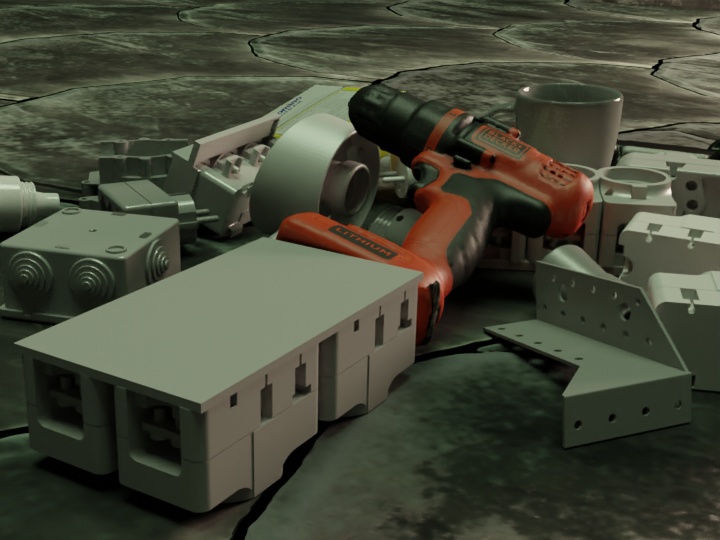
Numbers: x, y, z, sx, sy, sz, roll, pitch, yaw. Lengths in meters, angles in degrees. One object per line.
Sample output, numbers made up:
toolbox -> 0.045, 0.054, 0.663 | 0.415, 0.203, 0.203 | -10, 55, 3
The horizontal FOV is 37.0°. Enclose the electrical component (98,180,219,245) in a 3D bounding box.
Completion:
electrical component -> -0.140, -0.035, 0.770 | 0.077, 0.047, 0.066 | -9, 22, -27

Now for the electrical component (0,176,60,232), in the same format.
electrical component -> -0.259, -0.049, 0.809 | 0.062, 0.048, 0.048 | -1, 19, -27

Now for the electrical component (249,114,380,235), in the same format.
electrical component -> -0.030, -0.065, 0.795 | 0.064, 0.099, 0.099 | 19, 25, 25

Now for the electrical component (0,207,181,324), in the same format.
electrical component -> -0.167, -0.003, 0.677 | 0.100, 0.048, 0.099 | 6, 20, 13

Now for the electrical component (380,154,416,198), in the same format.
electrical component -> 0.050, -0.080, 0.901 | 0.074, 0.052, 0.138 | -5, 21, -18

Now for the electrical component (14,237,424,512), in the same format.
electrical component -> -0.060, 0.045, 0.533 | 0.105, 0.060, 0.186 | 13, 23, 29

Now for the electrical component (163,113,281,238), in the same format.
electrical component -> -0.096, -0.072, 0.850 | 0.063, 0.078, 0.121 | 31, 28, 14

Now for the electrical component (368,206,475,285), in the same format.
electrical component -> 0.038, -0.020, 0.746 | 0.081, 0.043, 0.043 | 19, 26, 40

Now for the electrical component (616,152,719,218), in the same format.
electrical component -> 0.251, -0.061, 0.862 | 0.095, 0.053, 0.059 | 8, 21, 19

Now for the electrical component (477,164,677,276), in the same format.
electrical component -> 0.147, -0.042, 0.788 | 0.150, 0.061, 0.089 | 3, 20, 5

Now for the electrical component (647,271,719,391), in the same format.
electrical component -> 0.205, 0.034, 0.597 | 0.089, 0.050, 0.055 | 5, 20, 9

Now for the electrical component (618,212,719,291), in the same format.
electrical component -> 0.218, -0.004, 0.704 | 0.089, 0.050, 0.056 | 11, 22, 22

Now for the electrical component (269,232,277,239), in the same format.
electrical component -> -0.045, -0.014, 0.739 | 0.035, 0.035, 0.061 | 5, 17, 9

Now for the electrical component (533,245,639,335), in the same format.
electrical component -> 0.143, 0.016, 0.658 | 0.044, 0.044, 0.065 | -9, 27, -28
